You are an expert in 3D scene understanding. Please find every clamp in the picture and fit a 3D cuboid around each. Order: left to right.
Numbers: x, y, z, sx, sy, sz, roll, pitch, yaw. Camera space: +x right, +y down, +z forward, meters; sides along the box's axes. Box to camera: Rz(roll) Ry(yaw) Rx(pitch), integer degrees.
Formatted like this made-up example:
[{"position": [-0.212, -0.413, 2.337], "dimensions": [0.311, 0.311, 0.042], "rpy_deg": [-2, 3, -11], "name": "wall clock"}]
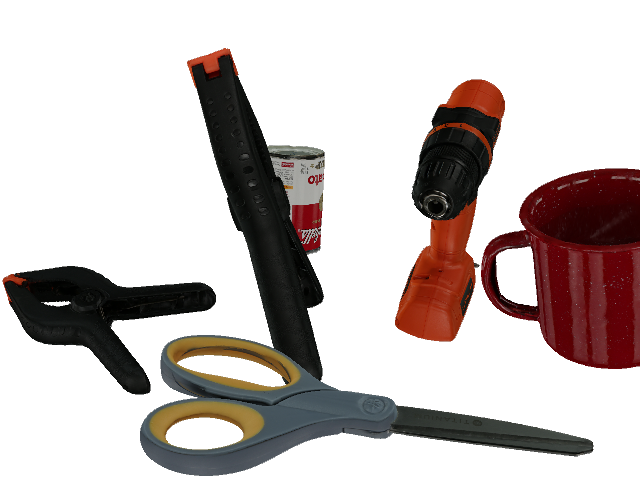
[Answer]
[{"position": [-0.172, 0.054, 0.859], "dimensions": [0.172, 0.039, 0.120], "rpy_deg": [22, 38, 23], "name": "clamp"}, {"position": [-0.037, -0.020, 0.698], "dimensions": [0.036, 0.210, 0.164], "rpy_deg": [-18, 8, 4], "name": "clamp"}]

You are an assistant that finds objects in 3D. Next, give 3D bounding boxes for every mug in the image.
[{"position": [0.148, 0.018, 0.590], "dimensions": [0.117, 0.081, 0.093], "rpy_deg": [-6, 28, 9], "name": "mug"}]

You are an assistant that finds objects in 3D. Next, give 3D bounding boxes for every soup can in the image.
[{"position": [-0.031, -0.042, 1.092], "dimensions": [0.068, 0.102, 0.068], "rpy_deg": [3, 14, -1], "name": "soup can"}]

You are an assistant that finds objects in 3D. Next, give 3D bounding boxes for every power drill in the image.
[{"position": [0.101, -0.014, 0.845], "dimensions": [0.057, 0.188, 0.184], "rpy_deg": [15, 35, 12], "name": "power drill"}]

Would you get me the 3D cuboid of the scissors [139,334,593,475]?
[{"position": [0.009, 0.086, 0.468], "dimensions": [0.202, 0.016, 0.096], "rpy_deg": [15, 34, 22], "name": "scissors"}]
